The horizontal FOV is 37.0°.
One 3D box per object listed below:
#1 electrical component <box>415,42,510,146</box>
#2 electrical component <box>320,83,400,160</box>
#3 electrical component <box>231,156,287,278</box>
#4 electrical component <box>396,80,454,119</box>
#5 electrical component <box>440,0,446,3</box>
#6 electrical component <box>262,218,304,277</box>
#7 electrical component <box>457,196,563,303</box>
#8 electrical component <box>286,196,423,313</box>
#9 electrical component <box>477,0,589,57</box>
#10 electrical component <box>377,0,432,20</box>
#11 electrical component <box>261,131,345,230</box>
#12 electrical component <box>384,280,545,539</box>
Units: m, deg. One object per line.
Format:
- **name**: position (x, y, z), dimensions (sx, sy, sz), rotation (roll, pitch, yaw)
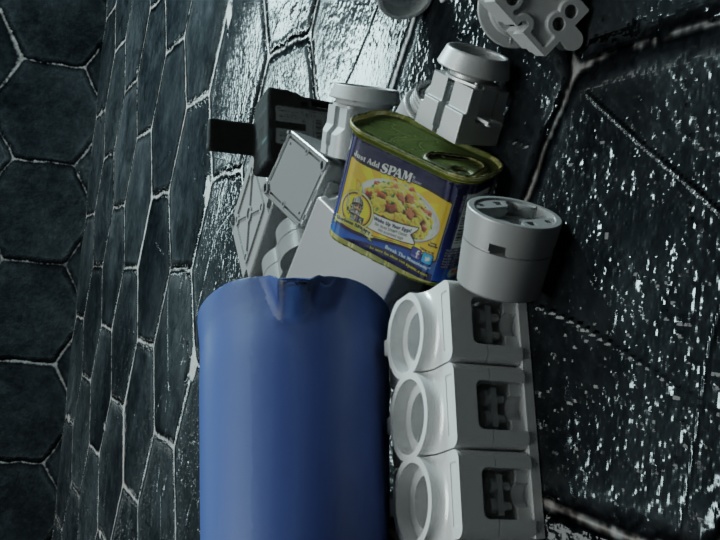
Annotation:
- **electrical component**: position (0.069, -0.115, 0.697), dimensions (0.066, 0.048, 0.055), rotation (39, 122, 46)
- **electrical component**: position (0.002, -0.118, 0.859), dimensions (0.078, 0.058, 0.057), rotation (-145, 60, -66)
- **electrical component**: position (-0.083, -0.052, 1.056), dimensions (0.108, 0.056, 0.108), rotation (-109, 33, -48)
- **electrical component**: position (0.050, -0.112, 0.753), dimensions (0.062, 0.043, 0.043), rotation (122, 147, -45)
- **electrical component**: position (0.073, -0.231, 0.694), dimensions (0.063, 0.079, 0.121), rotation (-67, 17, -17)
- **electrical component**: position (-0.060, 0.019, 0.985), dimensions (0.138, 0.052, 0.073), rotation (118, 149, -44)
- **electrical component**: position (0.085, -0.012, 0.623), dimensions (0.055, 0.055, 0.047), rotation (-128, 44, -61)
- **electrical component**: position (0.000, 0.000, 0.798), dimensions (0.100, 0.048, 0.099), rotation (45, 132, 25)
- **electrical component**: position (0.097, -0.154, 0.631), dimensions (0.048, 0.066, 0.055), rotation (-47, 17, 1)
- **electrical component**: position (0.030, -0.228, 0.832), dimensions (0.045, 0.045, 0.055), rotation (117, 151, -43)
- **electrical component**: position (-0.030, -0.068, 0.911), dimensions (0.096, 0.061, 0.061), rotation (44, 113, 51)
- **electrical component**: position (0.057, 0.091, 0.654), dimensions (0.089, 0.062, 0.150), rotation (141, 132, -61)
